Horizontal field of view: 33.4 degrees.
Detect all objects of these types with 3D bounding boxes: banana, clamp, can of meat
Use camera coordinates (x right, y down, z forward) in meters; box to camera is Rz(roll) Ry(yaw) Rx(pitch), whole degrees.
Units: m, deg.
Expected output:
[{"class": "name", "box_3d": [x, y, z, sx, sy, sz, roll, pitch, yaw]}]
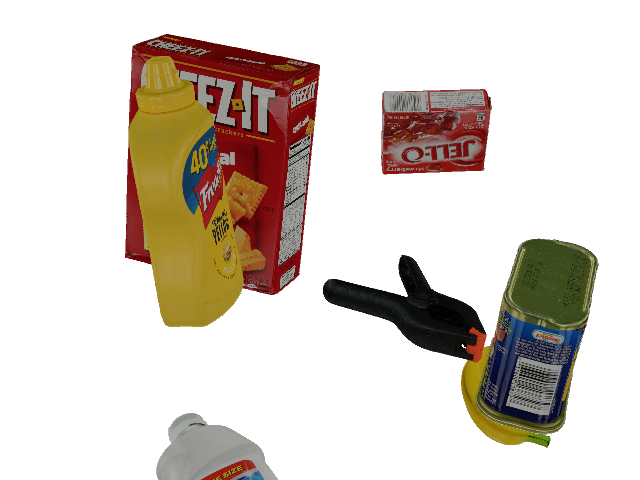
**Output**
[{"class": "banana", "box_3d": [0.194, 0.178, 1.215, 0.069, 0.037, 0.198, 10, 24, -15]}, {"class": "clamp", "box_3d": [0.100, 0.063, 1.051, 0.172, 0.039, 0.120, 28, 40, 32]}, {"class": "can of meat", "box_3d": [0.139, 0.057, 0.680, 0.057, 0.084, 0.102, 14, 33, 12]}]

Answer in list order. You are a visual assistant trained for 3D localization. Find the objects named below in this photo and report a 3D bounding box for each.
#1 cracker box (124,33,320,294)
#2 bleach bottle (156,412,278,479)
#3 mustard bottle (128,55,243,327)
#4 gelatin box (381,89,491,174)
[{"class": "cracker box", "box_3d": [-0.096, -0.070, 0.999, 0.164, 0.214, 0.072, 14, 25, 18]}, {"class": "bleach bottle", "box_3d": [-0.061, 0.205, 0.717, 0.102, 0.068, 0.251, -16, 34, -18]}, {"class": "mustard bottle", "box_3d": [-0.101, -0.040, 0.779, 0.058, 0.191, 0.096, 0, 25, 17]}, {"class": "gelatin box", "box_3d": [0.096, -0.090, 0.898, 0.089, 0.030, 0.073, -1, -40, 2]}]
